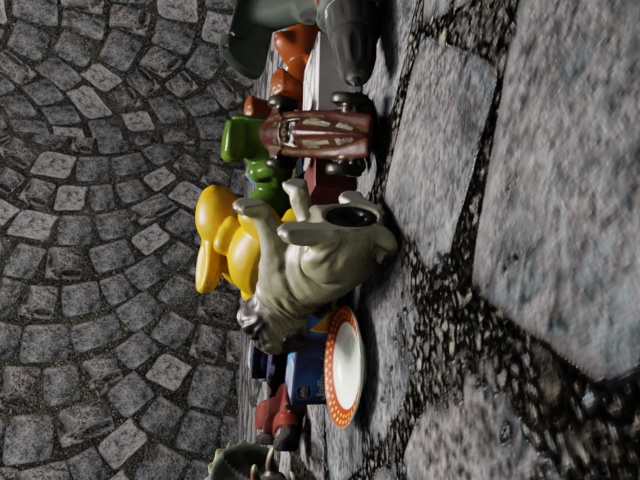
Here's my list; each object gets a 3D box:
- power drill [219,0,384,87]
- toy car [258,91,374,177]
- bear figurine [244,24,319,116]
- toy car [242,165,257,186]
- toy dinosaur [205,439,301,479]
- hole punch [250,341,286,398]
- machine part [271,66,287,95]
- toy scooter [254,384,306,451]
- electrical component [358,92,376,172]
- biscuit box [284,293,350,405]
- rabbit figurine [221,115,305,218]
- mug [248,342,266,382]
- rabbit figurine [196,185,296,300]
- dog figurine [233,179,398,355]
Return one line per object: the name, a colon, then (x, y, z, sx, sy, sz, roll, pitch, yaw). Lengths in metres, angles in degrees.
power drill: (-0.021, -0.254, 0.616, 0.207, 0.086, 0.232, -10, 66, 43)
toy car: (-0.013, -0.119, 0.603, 0.202, 0.053, 0.089, 19, 105, 56)
bear figurine: (-0.044, -0.278, 0.855, 0.120, 0.132, 0.196, -22, 66, 48)
toy car: (-0.099, -0.158, 1.185, 0.103, 0.109, 0.162, -61, 4, 10)
toy dinosaur: (-0.126, 0.403, 0.894, 0.405, 0.131, 0.192, -20, 89, 69)
hole punch: (-0.060, 0.128, 0.749, 0.116, 0.092, 0.142, -17, -58, -56)
machine part: (-0.065, -0.213, 1.052, 0.079, 0.079, 0.243, -110, 26, -64)
toy scooter: (-0.066, 0.279, 0.907, 0.184, 0.075, 0.135, 132, 141, -68)
electrical component: (0.044, -0.124, 0.610, 0.063, 0.021, 0.094, 105, 163, -47)
biscuit box: (-0.003, 0.103, 0.668, 0.059, 0.063, 0.202, -124, 39, -71)
rabbit figurine: (-0.065, -0.095, 0.794, 0.121, 0.159, 0.170, -117, 29, -70)
mug: (-0.095, 0.203, 0.961, 0.107, 0.081, 0.109, -53, -18, -73)
rabbit figurine: (-0.105, -0.002, 0.723, 0.173, 0.122, 0.162, 39, 119, 28)
dog figurine: (-0.005, 0.051, 0.555, 0.173, 0.121, 0.190, 26, 126, 43)
